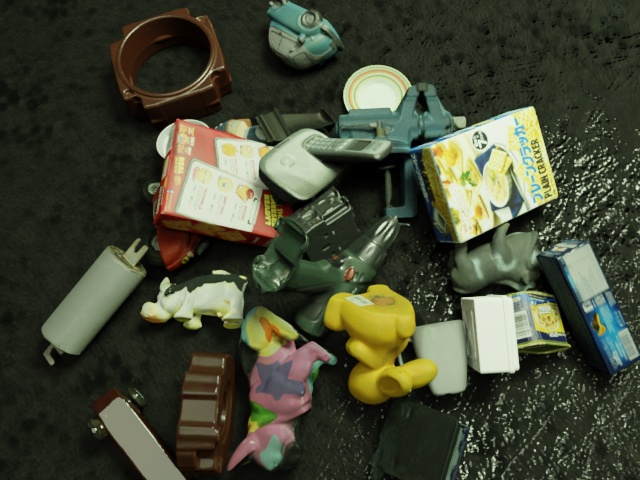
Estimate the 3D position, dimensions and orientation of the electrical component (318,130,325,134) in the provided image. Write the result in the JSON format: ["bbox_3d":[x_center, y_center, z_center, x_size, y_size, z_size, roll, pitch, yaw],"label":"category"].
[{"bbox_3d":[0.014,-0.156,0.977,0.063,0.021,0.094,7,71,5],"label":"electrical component"}]

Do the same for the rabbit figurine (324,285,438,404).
[{"bbox_3d":[0.093,0.170,0.800,0.163,0.122,0.173,23,111,40],"label":"rabbit figurine"}]

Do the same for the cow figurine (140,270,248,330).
[{"bbox_3d":[-0.204,0.093,0.877,0.167,0.068,0.098,2,65,0],"label":"cow figurine"}]

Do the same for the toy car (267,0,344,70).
[{"bbox_3d":[-0.044,-0.381,1.018,0.162,0.109,0.103,34,94,22],"label":"toy car"}]

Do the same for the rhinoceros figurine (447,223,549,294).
[{"bbox_3d":[0.301,0.035,0.869,0.190,0.073,0.112,-13,70,-2],"label":"rhinoceros figurine"}]

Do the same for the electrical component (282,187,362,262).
[{"bbox_3d":[-0.002,-0.003,0.871,0.134,0.114,0.058,-36,45,-9],"label":"electrical component"}]

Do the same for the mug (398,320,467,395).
[{"bbox_3d":[0.176,0.183,0.823,0.110,0.080,0.107,-13,75,9],"label":"mug"}]

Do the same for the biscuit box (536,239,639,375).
[{"bbox_3d":[0.405,0.100,0.810,0.059,0.063,0.202,-28,96,-5],"label":"biscuit box"}]

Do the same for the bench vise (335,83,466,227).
[{"bbox_3d":[0.140,-0.137,0.919,0.224,0.129,0.240,-2,91,-8],"label":"bench vise"}]

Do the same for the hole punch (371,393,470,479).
[{"bbox_3d":[0.151,0.302,0.788,0.116,0.092,0.142,11,72,37],"label":"hole punch"}]

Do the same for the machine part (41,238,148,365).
[{"bbox_3d":[-0.362,0.096,0.863,0.079,0.079,0.243,40,91,14],"label":"machine part"}]

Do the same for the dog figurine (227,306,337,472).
[{"bbox_3d":[-0.082,0.232,0.805,0.192,0.108,0.219,32,78,12],"label":"dog figurine"}]

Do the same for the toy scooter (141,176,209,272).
[{"bbox_3d":[-0.232,-0.038,0.923,0.135,0.075,0.184,-11,66,-3],"label":"toy scooter"}]

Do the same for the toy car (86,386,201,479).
[{"bbox_3d":[-0.266,0.313,0.812,0.089,0.053,0.202,-41,78,-15],"label":"toy car"}]

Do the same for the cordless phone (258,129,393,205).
[{"bbox_3d":[0.011,-0.113,0.833,0.184,0.088,0.146,7,38,40],"label":"cordless phone"}]

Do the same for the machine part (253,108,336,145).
[{"bbox_3d":[-0.042,-0.201,0.942,0.139,0.039,0.084,-13,51,-25],"label":"machine part"}]

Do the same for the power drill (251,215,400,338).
[{"bbox_3d":[0.008,0.033,0.814,0.086,0.207,0.232,37,98,36],"label":"power drill"}]

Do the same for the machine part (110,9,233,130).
[{"bbox_3d":[-0.281,-0.326,1.017,0.201,0.087,0.201,-19,72,-4],"label":"machine part"}]

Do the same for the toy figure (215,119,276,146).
[{"bbox_3d":[-0.122,-0.187,0.978,0.155,0.057,0.064,16,29,8],"label":"toy figure"}]

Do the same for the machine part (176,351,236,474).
[{"bbox_3d":[-0.157,0.245,0.771,0.056,0.179,0.179,2,71,0],"label":"machine part"}]
